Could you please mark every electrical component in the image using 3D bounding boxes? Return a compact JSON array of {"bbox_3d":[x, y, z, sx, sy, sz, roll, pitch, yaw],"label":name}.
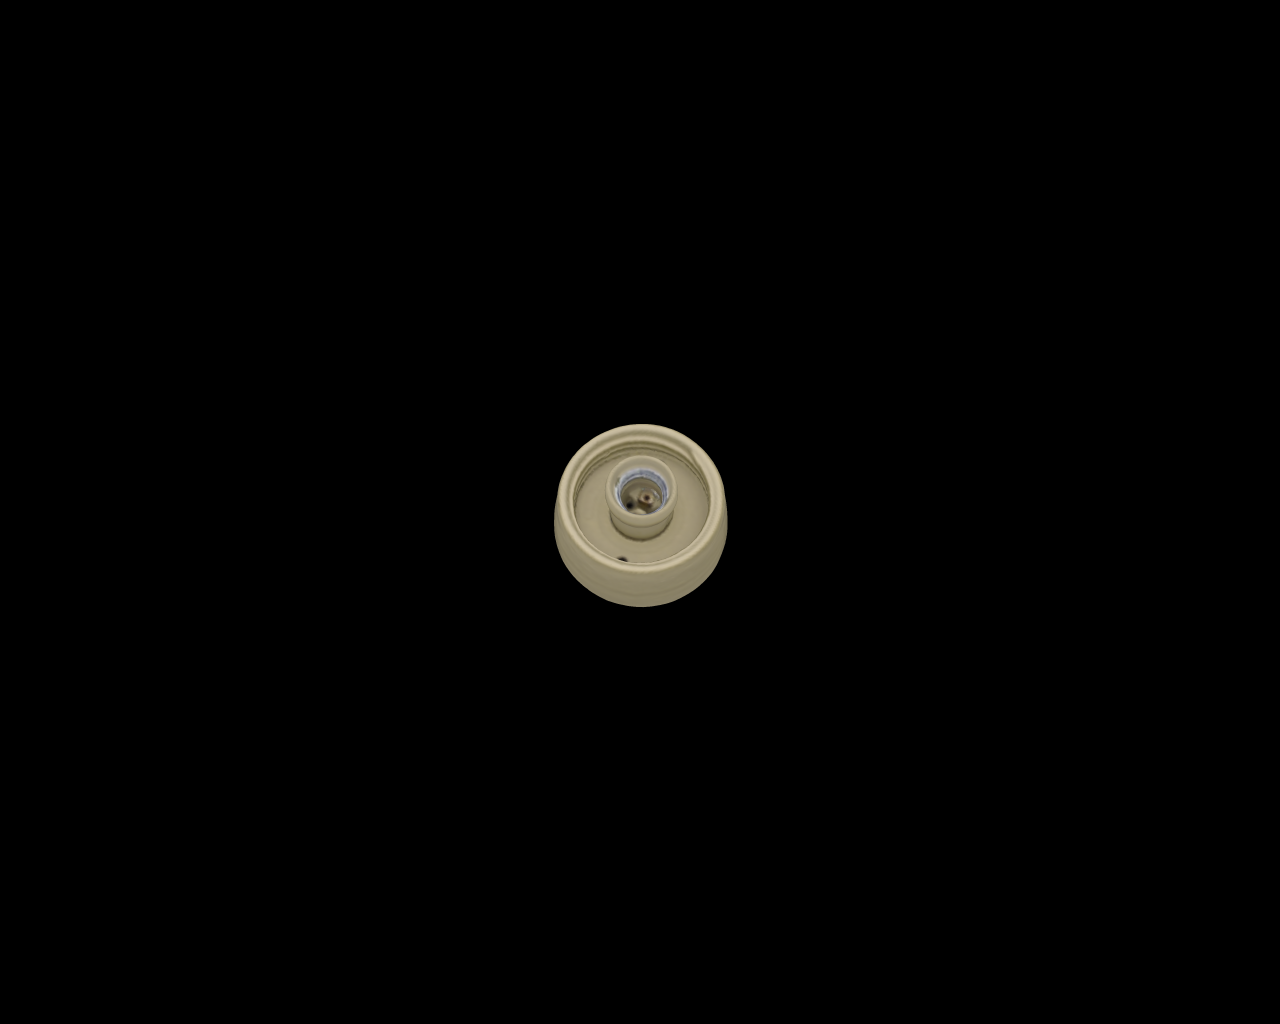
[{"bbox_3d":[0.001,-0.003,0.650,0.108,0.108,0.060,0,-25,0],"label":"electrical component"}]
